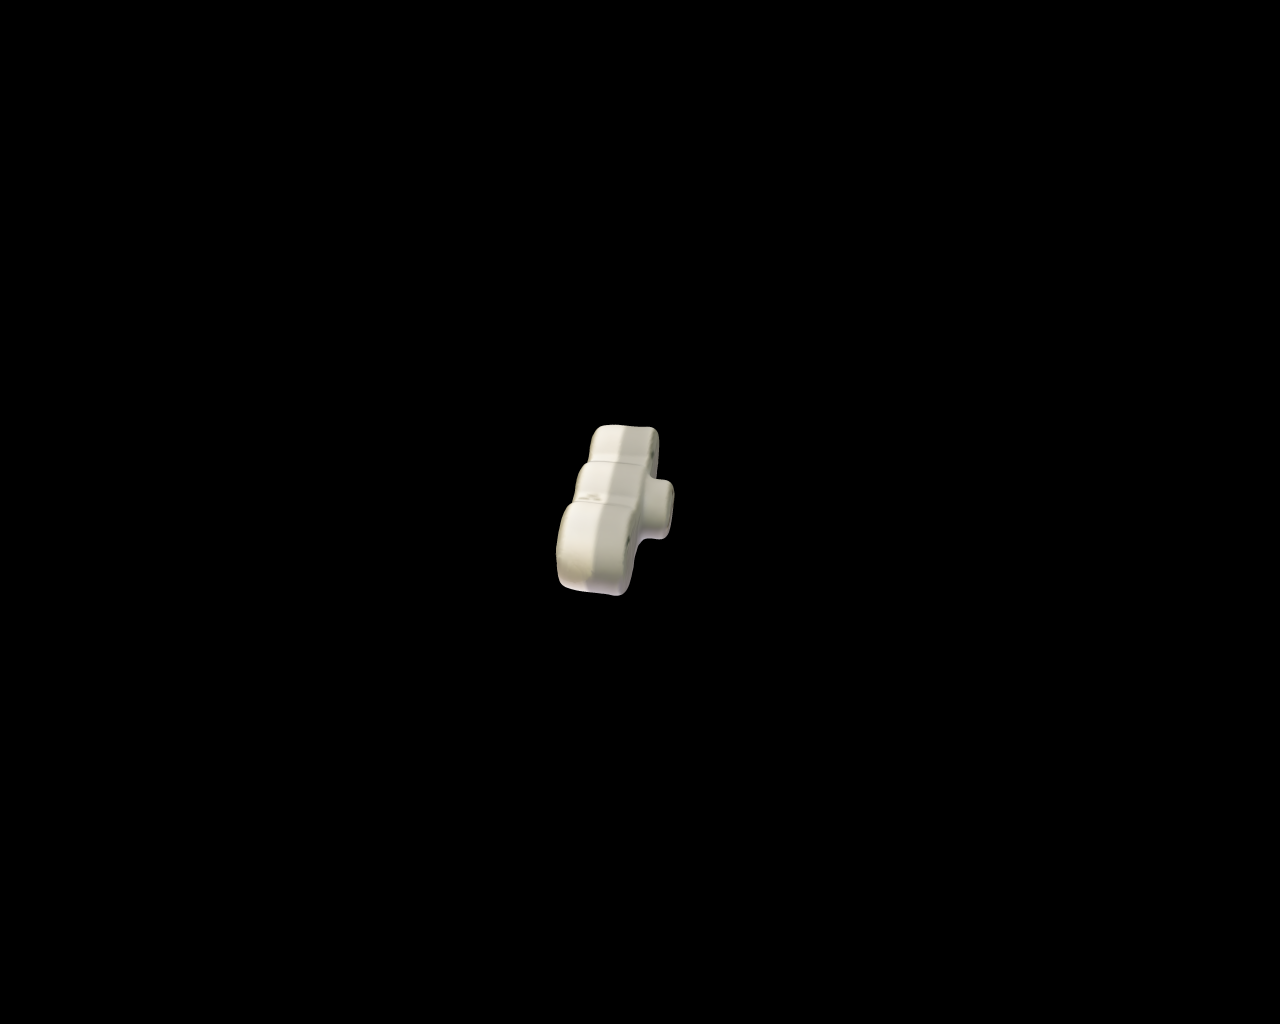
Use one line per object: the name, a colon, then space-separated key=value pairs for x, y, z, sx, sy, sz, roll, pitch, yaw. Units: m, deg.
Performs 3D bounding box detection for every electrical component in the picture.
electrical component: x=0.001 y=-0.003 z=0.650 sx=0.074 sy=0.052 sz=0.138 roll=6 pitch=37 yaw=8
